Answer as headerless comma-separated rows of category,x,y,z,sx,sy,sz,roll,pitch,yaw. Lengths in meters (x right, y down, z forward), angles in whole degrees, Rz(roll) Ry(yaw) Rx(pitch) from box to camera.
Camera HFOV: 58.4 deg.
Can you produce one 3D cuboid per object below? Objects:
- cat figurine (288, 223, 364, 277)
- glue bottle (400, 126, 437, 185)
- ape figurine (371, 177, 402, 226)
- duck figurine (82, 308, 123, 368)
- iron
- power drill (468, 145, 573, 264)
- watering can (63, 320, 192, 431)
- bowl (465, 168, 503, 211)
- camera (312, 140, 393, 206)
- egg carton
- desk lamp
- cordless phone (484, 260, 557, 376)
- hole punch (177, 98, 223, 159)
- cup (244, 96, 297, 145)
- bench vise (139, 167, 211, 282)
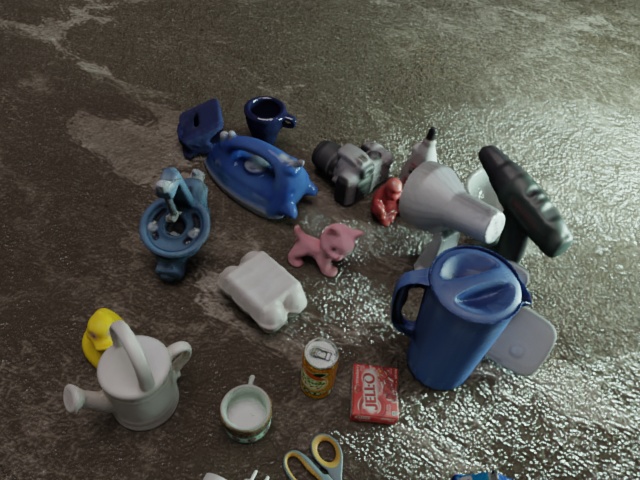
cat figurine,0.010,0.004,1.043,0.127,0.118,0.067,15,50,6
glue bottle,0.211,-0.163,1.171,0.078,0.173,0.037,36,55,22
ape figurine,0.141,-0.086,1.151,0.078,0.092,0.076,-8,51,-13
duck figurine,-0.341,0.145,0.904,0.078,0.086,0.104,-12,52,-16
iron,-0.132,-0.151,1.141,0.257,0.141,0.119,27,52,16
power drill,0.348,-0.034,1.056,0.076,0.208,0.229,-24,57,-24
watering can,-0.264,0.190,0.804,0.100,0.194,0.173,29,53,17
bowl,0.370,-0.070,1.177,0.167,0.075,0.167,3,50,-4
camera,0.061,-0.166,1.203,0.136,0.101,0.143,39,56,24
egg carton,-0.099,0.088,0.991,0.150,0.069,0.107,38,56,23
desk lamp,0.233,-0.011,1.019,0.118,0.213,0.202,-31,60,-28
cordless phone,0.321,0.124,0.935,0.147,0.185,0.094,29,53,17
hole punch,-0.257,-0.243,1.236,0.101,0.091,0.108,-7,51,-12
cup,-0.108,-0.250,1.257,0.117,0.095,0.092,17,50,8
bench vise,-0.256,-0.064,1.002,0.121,0.220,0.207,-4,51,-10
